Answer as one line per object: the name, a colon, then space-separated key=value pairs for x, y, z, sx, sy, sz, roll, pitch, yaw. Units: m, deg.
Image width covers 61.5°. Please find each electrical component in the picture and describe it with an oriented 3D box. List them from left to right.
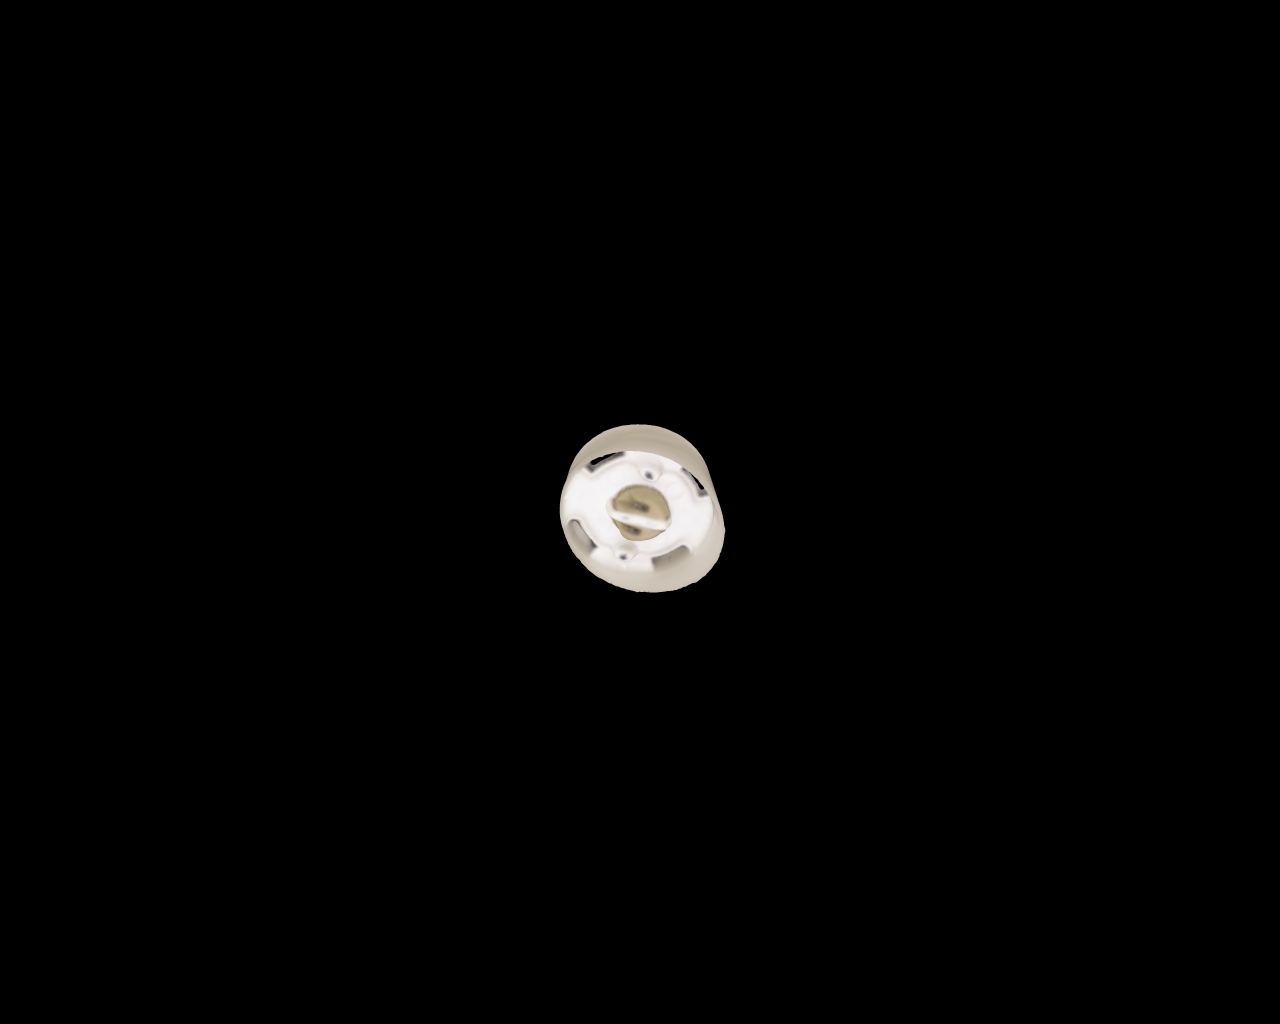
electrical component: x=0.001 y=-0.003 z=0.650 sx=0.099 sy=0.099 sz=0.064 roll=0 pitch=32 yaw=0
